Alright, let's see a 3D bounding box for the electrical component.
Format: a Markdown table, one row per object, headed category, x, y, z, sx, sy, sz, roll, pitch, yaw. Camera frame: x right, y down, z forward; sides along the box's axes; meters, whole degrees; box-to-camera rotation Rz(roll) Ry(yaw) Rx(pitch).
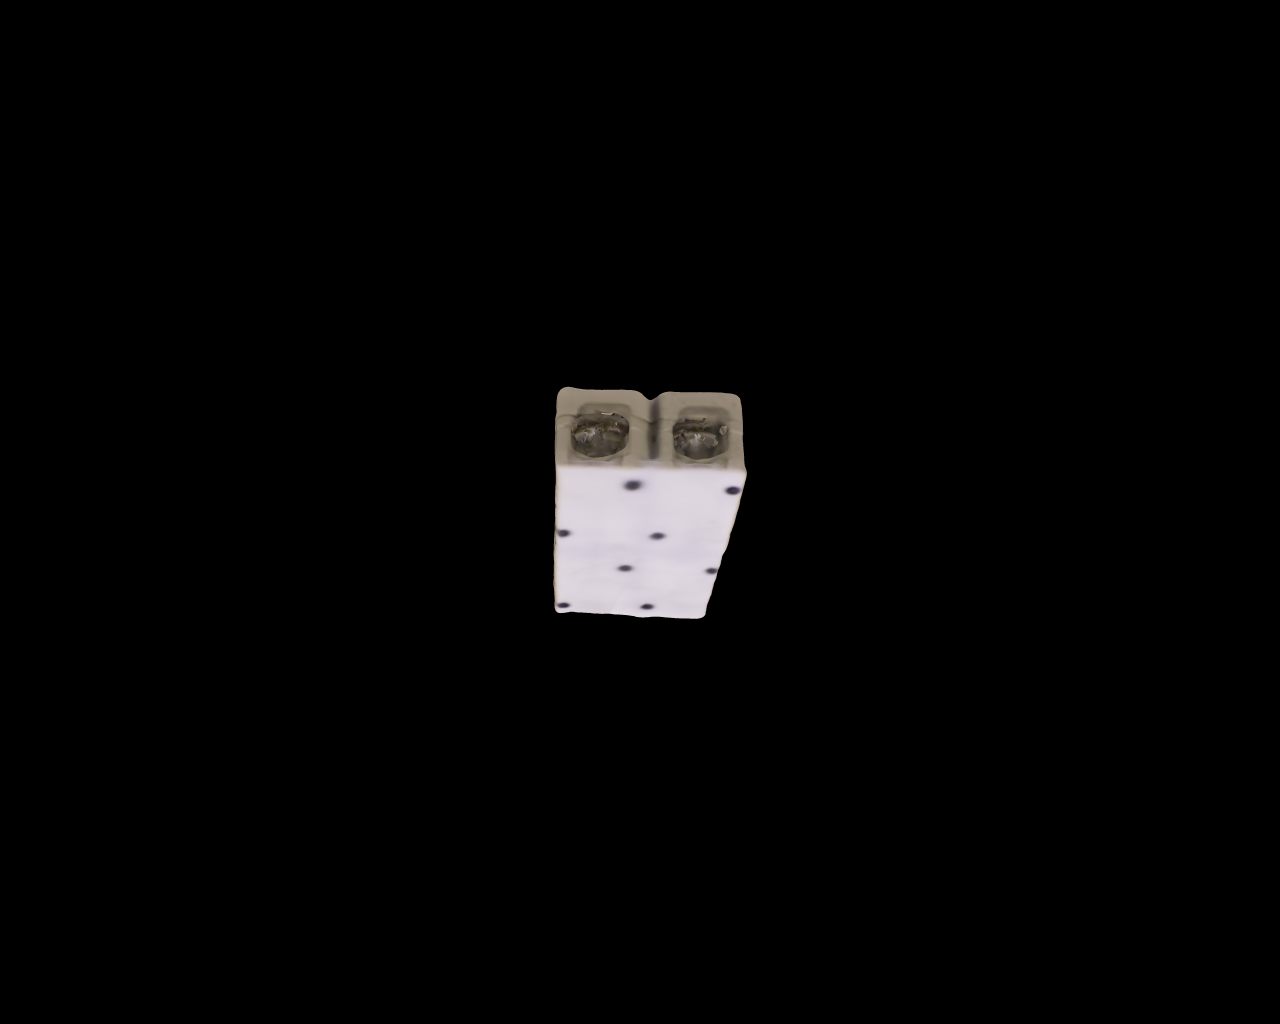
| category | x | y | z | sx | sy | sz | roll | pitch | yaw |
| --- | --- | --- | --- | --- | --- | --- | --- | --- | --- |
| electrical component | 0.001 | -0.003 | 0.650 | 0.105 | 0.060 | 0.186 | 2 | -31 | -3 |
